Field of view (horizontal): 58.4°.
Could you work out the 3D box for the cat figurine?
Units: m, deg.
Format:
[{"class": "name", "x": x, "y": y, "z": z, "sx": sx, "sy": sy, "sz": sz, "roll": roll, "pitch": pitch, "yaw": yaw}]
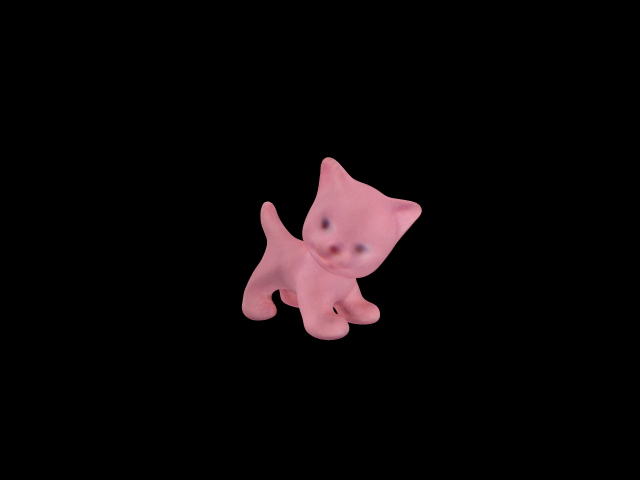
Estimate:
[{"class": "cat figurine", "x": 0.004, "y": 0.001, "z": 0.400, "sx": 0.127, "sy": 0.118, "sz": 0.067, "roll": 7, "pitch": 11, "yaw": 39}]
